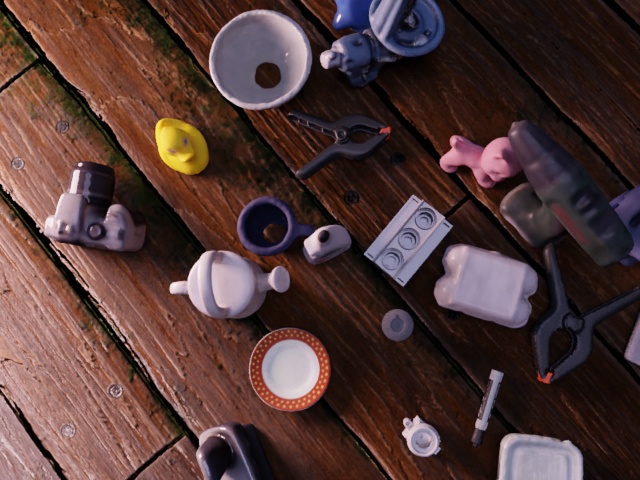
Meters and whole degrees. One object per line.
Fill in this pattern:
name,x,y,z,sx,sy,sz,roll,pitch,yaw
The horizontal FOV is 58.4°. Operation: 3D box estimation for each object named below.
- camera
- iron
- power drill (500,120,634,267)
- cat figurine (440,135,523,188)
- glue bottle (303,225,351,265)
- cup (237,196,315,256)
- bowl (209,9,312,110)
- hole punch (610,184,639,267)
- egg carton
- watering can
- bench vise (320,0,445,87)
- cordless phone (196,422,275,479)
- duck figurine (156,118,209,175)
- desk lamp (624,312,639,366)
camera,-0.361,-0.055,0.922,0.143,0.101,0.137,7,84,5
iron,0.126,-0.439,0.916,0.258,0.141,0.118,-21,82,1
power drill,0.333,-0.056,0.824,0.075,0.208,0.229,-42,82,-2
cat figurine,0.258,-0.130,0.883,0.127,0.118,0.067,21,85,6
glue bottle,0.008,0.003,0.855,0.078,0.173,0.037,-29,82,0
cup,-0.063,-0.015,0.901,0.117,0.095,0.092,5,84,4
bowl,-0.093,-0.285,0.945,0.167,0.075,0.167,0,83,4
hole punch,0.482,-0.024,0.870,0.109,0.091,0.101,-42,82,-2
egg carton,0.256,0.069,0.884,0.150,0.069,0.107,16,85,5
watering can,-0.135,0.063,0.847,0.173,0.194,0.101,-27,82,0
bench vise,0.106,-0.315,0.863,0.207,0.220,0.121,-43,82,-2
cordless phone,-0.133,0.344,0.818,0.094,0.185,0.147,-27,82,0
duck figurine,-0.234,-0.160,0.934,0.077,0.086,0.104,-40,82,-1
desk lamp,0.548,0.100,0.790,0.118,0.213,0.203,22,85,6
